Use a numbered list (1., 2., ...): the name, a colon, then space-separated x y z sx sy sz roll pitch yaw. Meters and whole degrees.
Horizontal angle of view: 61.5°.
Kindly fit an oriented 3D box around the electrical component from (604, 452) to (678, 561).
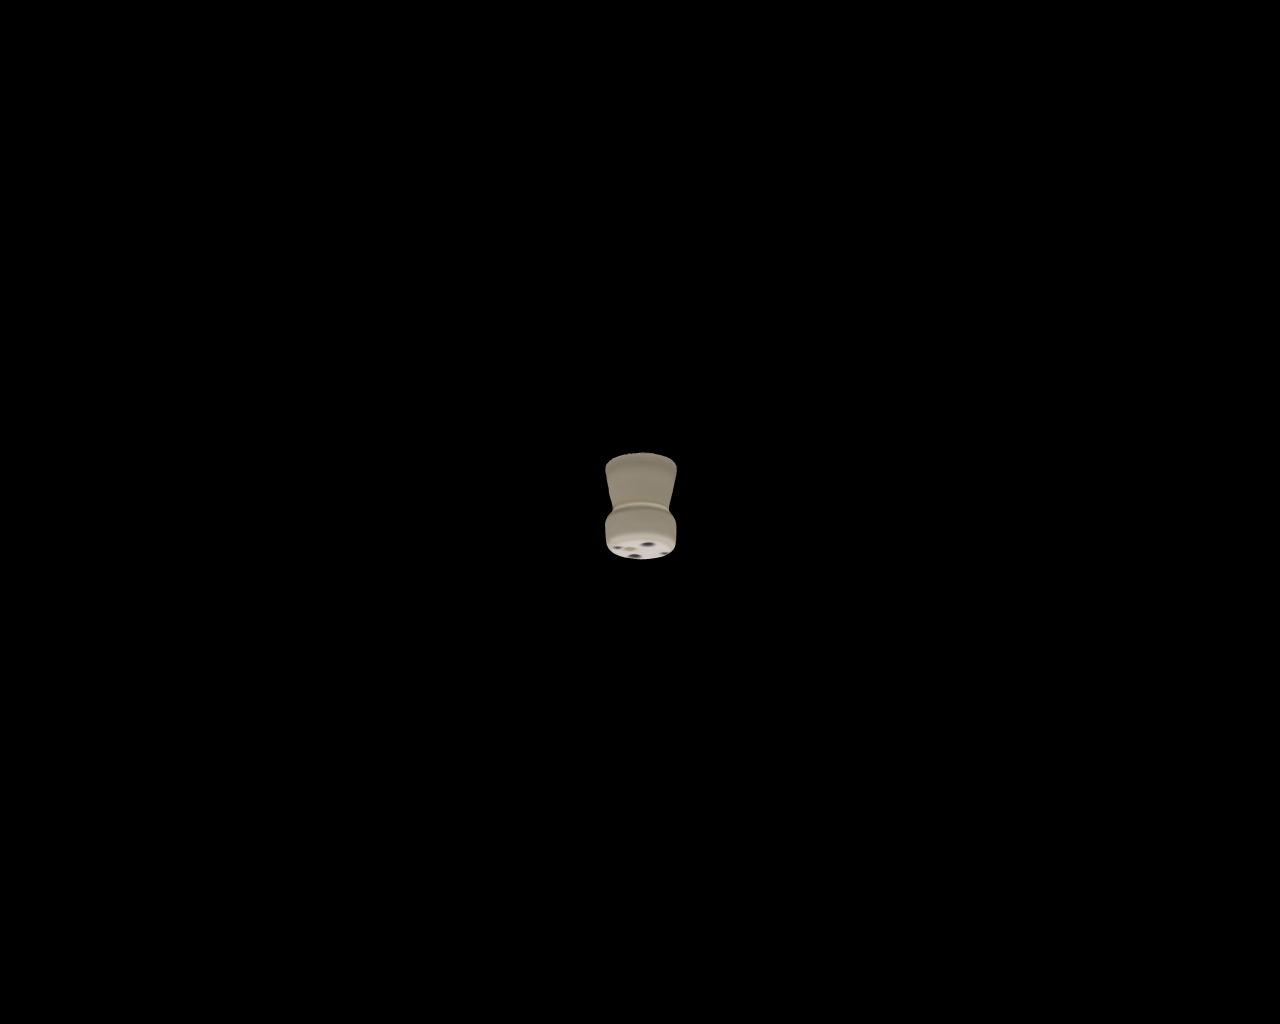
1. electrical component: 0.001 -0.003 0.650 0.045 0.055 0.044 0 -20 0
